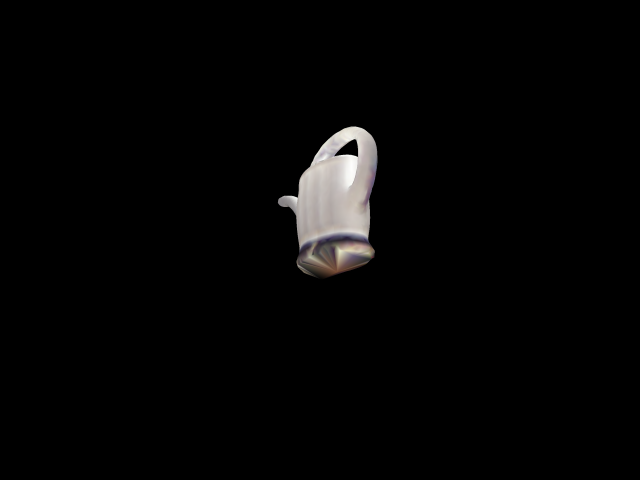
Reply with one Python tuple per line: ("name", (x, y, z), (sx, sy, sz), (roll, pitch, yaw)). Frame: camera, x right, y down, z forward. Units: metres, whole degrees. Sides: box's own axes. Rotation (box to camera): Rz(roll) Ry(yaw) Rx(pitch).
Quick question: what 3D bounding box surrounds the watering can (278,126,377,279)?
("watering can", (0.003, -0.043, 0.850), (0.104, 0.228, 0.342), (9, -22, -23))
